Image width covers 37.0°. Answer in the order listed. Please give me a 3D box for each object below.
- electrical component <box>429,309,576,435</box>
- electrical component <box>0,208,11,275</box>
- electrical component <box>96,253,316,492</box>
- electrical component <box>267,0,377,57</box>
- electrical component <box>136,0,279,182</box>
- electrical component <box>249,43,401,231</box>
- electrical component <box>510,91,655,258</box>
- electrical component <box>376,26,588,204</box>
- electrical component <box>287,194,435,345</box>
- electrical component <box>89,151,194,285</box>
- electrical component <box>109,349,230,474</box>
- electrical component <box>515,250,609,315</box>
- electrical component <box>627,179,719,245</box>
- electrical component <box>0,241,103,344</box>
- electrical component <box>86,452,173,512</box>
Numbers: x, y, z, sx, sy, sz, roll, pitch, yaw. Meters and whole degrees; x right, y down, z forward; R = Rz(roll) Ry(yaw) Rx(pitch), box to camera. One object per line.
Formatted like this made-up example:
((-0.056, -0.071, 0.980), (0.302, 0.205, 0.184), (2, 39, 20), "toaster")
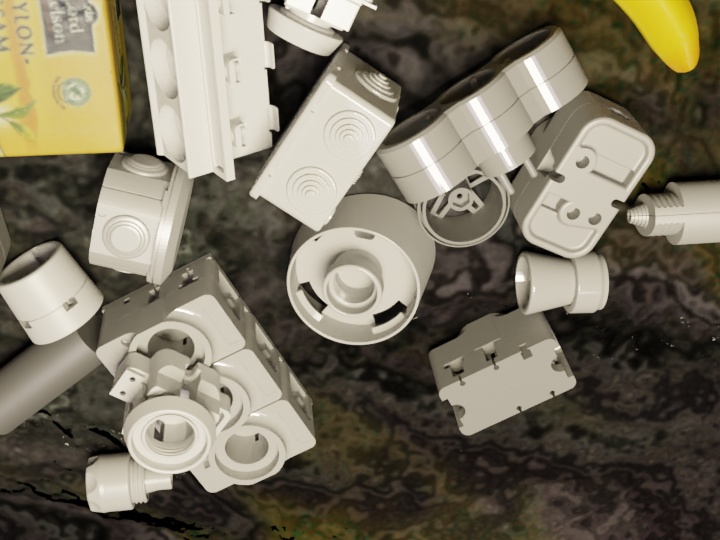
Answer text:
((0.101, 0.069, 0.779), (0.089, 0.055, 0.050), (-26, 120, 9), "electrical component")
((-0.260, -0.031, 0.674), (0.054, 0.059, 0.095), (-8, 121, -2), "electrical component")
((-0.105, 0.078, 0.756), (0.089, 0.061, 0.150), (-26, 120, 9), "electrical component")
((-0.025, -0.160, 0.634), (0.066, 0.048, 0.055), (21, 109, -18), "electrical component")
((-0.089, -0.124, 0.632), (0.063, 0.079, 0.121), (-21, 126, -29), "electrical component")
((-0.018, -0.080, 0.652), (0.048, 0.099, 0.099), (33, 113, -9), "electrical component")
((0.141, -0.065, 0.702), (0.054, 0.059, 0.095), (21, 116, -18), "electrical component")
((0.084, -0.082, 0.664), (0.138, 0.052, 0.073), (-37, 109, -9), "electrical component")
((0.000, 0.000, 0.736), (0.099, 0.064, 0.099), (4, 119, 7), "electrical component")
((-0.136, -0.034, 0.676), (0.051, 0.080, 0.080), (13, 119, -8), "electrical component")
((-0.121, 0.093, 0.692), (0.078, 0.057, 0.058), (29, 113, -22), "electrical component")
((0.141, 0.009, 0.755), (0.055, 0.045, 0.045), (-1, 121, -7), "electrical component")
((0.224, -0.039, 0.737), (0.081, 0.043, 0.043), (-4, 121, -5), "electrical component")
((-0.206, 0.014, 0.711), (0.055, 0.055, 0.047), (-25, 117, 8), "electrical component")
((-0.173, 0.158, 0.808), (0.062, 0.043, 0.043), (-4, 121, -6), "electrical component")
